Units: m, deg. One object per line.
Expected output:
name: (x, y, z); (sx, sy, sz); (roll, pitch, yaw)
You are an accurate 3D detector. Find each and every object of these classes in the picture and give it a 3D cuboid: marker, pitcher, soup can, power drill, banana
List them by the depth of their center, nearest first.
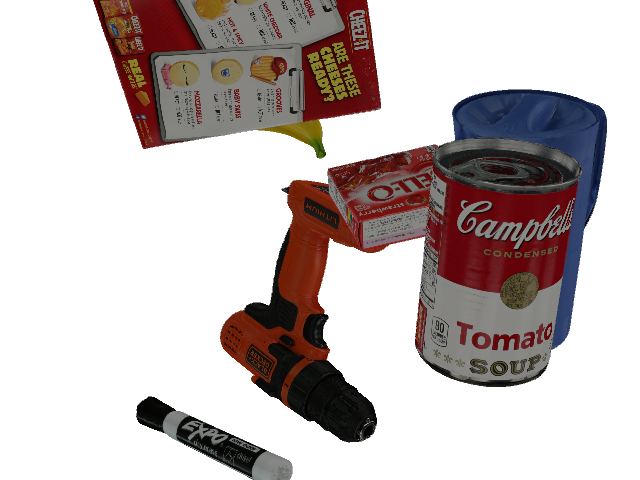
soup can: (0.082, 0.009, 0.509); (0.068, 0.102, 0.068); (3, 23, -1)
marker: (-0.067, 0.119, 0.640); (0.121, 0.020, 0.020); (16, 10, 38)
power drill: (0.002, 0.056, 0.906); (0.185, 0.188, 0.057); (31, 16, 38)
pitcher: (0.201, -0.019, 1.031); (0.149, 0.243, 0.145); (1, 27, 8)
banana: (-0.079, -0.139, 1.254); (0.198, 0.037, 0.069); (8, 40, 18)

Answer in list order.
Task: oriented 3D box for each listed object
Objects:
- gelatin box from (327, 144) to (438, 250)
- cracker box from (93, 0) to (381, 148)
gelatin box: (0.058, -0.032, 0.764); (0.089, 0.030, 0.073); (-13, 37, -11)
cracker box: (-0.066, -0.175, 0.896); (0.213, 0.164, 0.072); (-10, 44, 2)
